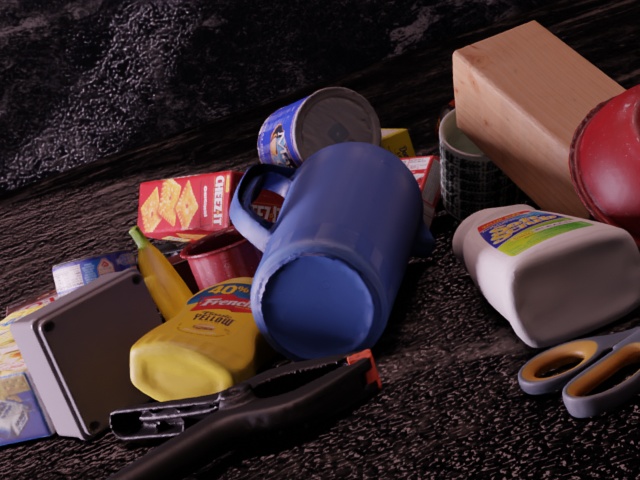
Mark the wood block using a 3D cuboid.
[{"bbox_3d":[0.206,-0.093,0.915,0.090,0.090,0.206,-24,44,-14],"label":"wood block"}]

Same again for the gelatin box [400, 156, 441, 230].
[{"bbox_3d":[0.090,-0.042,1.108,0.073,0.030,0.089,-1,65,54],"label":"gelatin box"}]

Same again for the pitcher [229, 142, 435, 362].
[{"bbox_3d":[0.006,0.006,0.914,0.149,0.145,0.242,-17,16,15],"label":"pitcher"}]

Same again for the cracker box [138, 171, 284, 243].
[{"bbox_3d":[-0.089,-0.031,1.220,0.163,0.072,0.214,5,-3,-35],"label":"cracker box"}]

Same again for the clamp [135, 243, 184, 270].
[{"bbox_3d":[-0.200,0.029,1.326,0.120,0.039,0.171,-19,13,1],"label":"clamp"}]

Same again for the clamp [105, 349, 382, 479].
[{"bbox_3d":[-0.062,0.123,0.757,0.209,0.036,0.165,-20,12,-11],"label":"clamp"}]

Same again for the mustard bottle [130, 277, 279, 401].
[{"bbox_3d":[-0.077,0.076,0.903,0.096,0.058,0.191,8,21,16],"label":"mustard bottle"}]

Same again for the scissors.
[{"bbox_3d":[0.203,0.057,0.681,0.096,0.016,0.201,-5,20,48],"label":"scissors"}]

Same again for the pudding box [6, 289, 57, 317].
[{"bbox_3d":[-0.314,0.085,1.267,0.113,0.039,0.090,-22,14,-10],"label":"pudding box"}]

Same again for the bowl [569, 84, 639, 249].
[{"bbox_3d":[0.268,-0.066,0.781,0.162,0.162,0.055,-23,-30,-14],"label":"bowl"}]

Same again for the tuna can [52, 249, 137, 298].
[{"bbox_3d":[-0.232,0.034,1.103,0.086,0.034,0.086,-13,-2,-1],"label":"tuna can"}]

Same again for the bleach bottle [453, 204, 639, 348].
[{"bbox_3d":[0.153,0.014,0.831,0.102,0.068,0.251,-20,11,-6],"label":"bleach bottle"}]

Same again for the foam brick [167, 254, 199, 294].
[{"bbox_3d":[-0.139,0.040,1.167,0.078,0.051,0.053,-20,11,1],"label":"foam brick"}]

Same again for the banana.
[{"bbox_3d":[-0.150,0.057,1.067,0.037,0.069,0.198,-41,38,-3],"label":"banana"}]

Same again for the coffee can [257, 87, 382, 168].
[{"bbox_3d":[-0.003,-0.114,1.221,0.102,0.103,0.140,-24,7,-18],"label":"coffee can"}]

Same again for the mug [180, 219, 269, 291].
[{"bbox_3d":[-0.084,0.034,1.047,0.093,0.081,0.117,-26,15,-25],"label":"mug"}]

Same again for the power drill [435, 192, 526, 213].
[{"bbox_3d":[0.195,-0.087,1.188,0.184,0.057,0.187,-14,17,10],"label":"power drill"}]

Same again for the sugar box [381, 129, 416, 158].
[{"bbox_3d":[0.066,-0.086,1.285,0.048,0.093,0.176,-22,14,-14],"label":"sugar box"}]
